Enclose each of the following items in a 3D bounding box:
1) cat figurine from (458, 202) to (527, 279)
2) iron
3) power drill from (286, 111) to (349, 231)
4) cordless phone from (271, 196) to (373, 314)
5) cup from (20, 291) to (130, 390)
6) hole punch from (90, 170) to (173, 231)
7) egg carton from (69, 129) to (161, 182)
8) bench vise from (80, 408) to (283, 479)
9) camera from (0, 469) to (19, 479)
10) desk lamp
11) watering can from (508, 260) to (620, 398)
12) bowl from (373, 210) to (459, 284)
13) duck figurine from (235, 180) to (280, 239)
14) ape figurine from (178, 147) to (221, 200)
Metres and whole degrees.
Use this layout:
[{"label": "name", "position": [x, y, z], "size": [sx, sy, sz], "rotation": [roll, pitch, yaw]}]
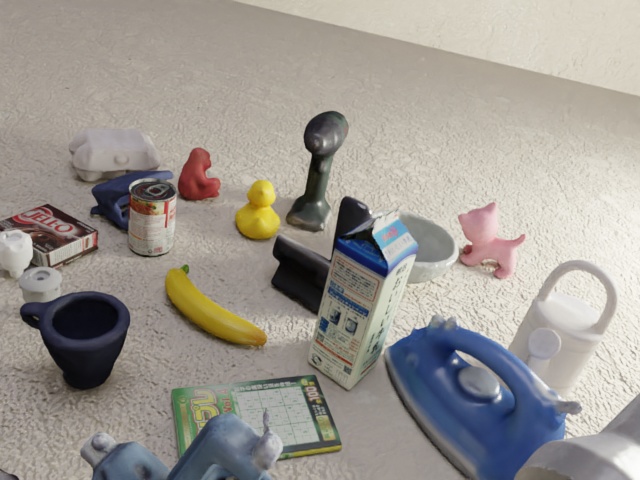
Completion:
[{"label": "cat figurine", "position": [0.302, -0.008, 1.020], "size": [0.127, 0.118, 0.067], "rotation": [21, 33, 11]}, {"label": "iron", "position": [0.182, 0.168, 0.684], "size": [0.119, 0.141, 0.257], "rotation": [-17, 43, -38]}, {"label": "power drill", "position": [-0.002, -0.127, 1.004], "size": [0.075, 0.208, 0.230], "rotation": [15, 32, 3]}, {"label": "cordless phone", "position": [0.008, 0.003, 0.830], "size": [0.147, 0.185, 0.094], "rotation": [27, 35, 20]}, {"label": "cup", "position": [-0.273, 0.116, 0.636], "size": [0.117, 0.095, 0.091], "rotation": [13, 32, -1]}, {"label": "hole punch", "position": [-0.305, -0.079, 0.928], "size": [0.101, 0.091, 0.109], "rotation": [28, 35, 22]}, {"label": "egg carton", "position": [-0.370, -0.154, 1.037], "size": [0.151, 0.069, 0.107], "rotation": [-6, 37, -28]}, {"label": "bench vise", "position": [-0.108, 0.205, 0.444], "size": [0.207, 0.220, 0.121], "rotation": [15, 32, 2]}, {"label": "camera", "position": [-0.249, 0.255, 0.427], "size": [0.136, 0.101, 0.143], "rotation": [19, 33, 9]}, {"label": "desk lamp", "position": [0.259, 0.241, 0.532], "size": [0.204, 0.213, 0.117], "rotation": [-19, 44, -40]}, {"label": "watering can", "position": [0.326, 0.117, 0.766], "size": [0.100, 0.194, 0.173], "rotation": [20, 33, 11]}, {"label": "bowl", "position": [0.139, 0.022, 0.953], "size": [0.167, 0.075, 0.167], "rotation": [10, 33, -6]}, {"label": "duck figurine", "position": [-0.102, -0.059, 0.976], "size": [0.077, 0.086, 0.104], "rotation": [7, 33, -10]}, {"label": "ape figurine", "position": [-0.216, -0.122, 1.025], "size": [0.076, 0.092, 0.077], "rotation": [-12, 40, -34]}]
